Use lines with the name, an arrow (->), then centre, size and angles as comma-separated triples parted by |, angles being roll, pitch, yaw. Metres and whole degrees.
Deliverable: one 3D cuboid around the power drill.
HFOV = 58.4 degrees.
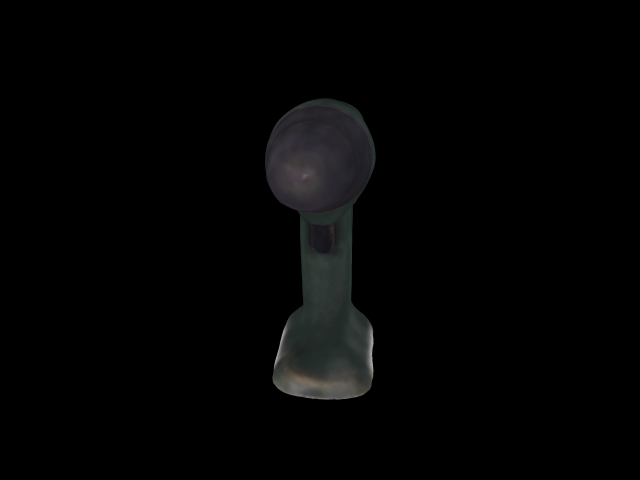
power drill -> 0.004, 0.001, 0.400 | 0.075, 0.208, 0.229 | 2, 27, 4
